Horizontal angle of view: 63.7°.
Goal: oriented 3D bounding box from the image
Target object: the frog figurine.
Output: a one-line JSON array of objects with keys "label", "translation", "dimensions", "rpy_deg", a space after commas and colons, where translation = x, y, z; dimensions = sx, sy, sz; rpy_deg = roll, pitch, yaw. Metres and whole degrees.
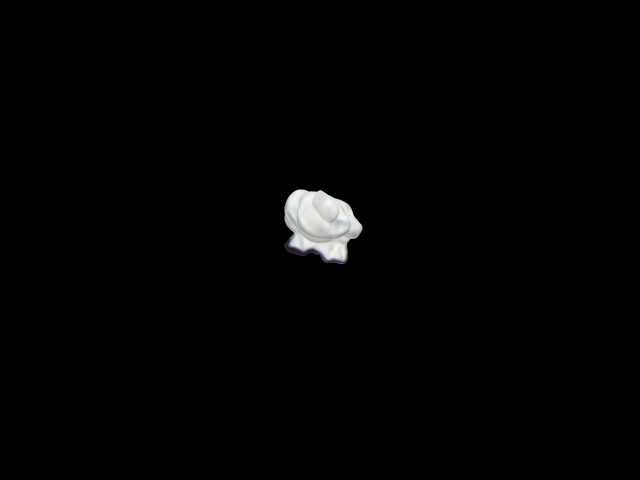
[{"label": "frog figurine", "translation": [0.003, -0.043, 0.850], "dimensions": [0.138, 0.124, 0.155], "rpy_deg": [32, -30, 22]}]
